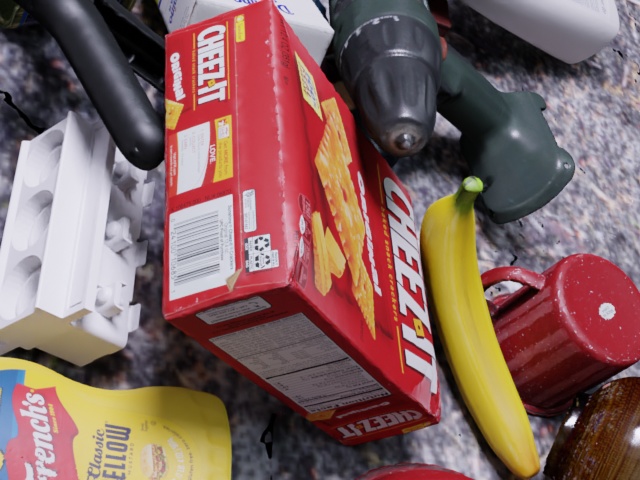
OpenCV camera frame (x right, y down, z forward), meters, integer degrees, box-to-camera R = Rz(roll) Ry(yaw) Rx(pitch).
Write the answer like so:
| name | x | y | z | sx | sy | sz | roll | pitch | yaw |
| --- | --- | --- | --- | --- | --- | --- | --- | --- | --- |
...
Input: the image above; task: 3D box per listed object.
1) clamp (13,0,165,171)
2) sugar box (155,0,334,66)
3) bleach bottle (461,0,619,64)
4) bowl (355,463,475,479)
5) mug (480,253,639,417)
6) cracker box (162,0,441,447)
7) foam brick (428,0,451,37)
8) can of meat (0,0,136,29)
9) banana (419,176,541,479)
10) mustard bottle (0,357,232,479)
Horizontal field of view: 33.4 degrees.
| name | x | y | z | sx | sy | sz | roll | pitch | yaw |
| --- | --- | --- | --- | --- | --- | --- | --- | --- | --- |
| clamp | -0.137 | -0.127 | 0.582 | 0.210 | 0.036 | 0.164 | 46 | 15 | -16 |
| sugar box | -0.063 | -0.167 | 0.698 | 0.093 | 0.048 | 0.176 | 9 | 35 | -26 |
| bleach bottle | 0.142 | -0.215 | 0.835 | 0.250 | 0.068 | 0.102 | 11 | 55 | -47 |
| bowl | 0.075 | 0.191 | 0.587 | 0.162 | 0.055 | 0.162 | 12 | 55 | -18 |
| mug | 0.155 | 0.054 | 0.713 | 0.117 | 0.082 | 0.093 | 34 | 50 | -9 |
| cracker box | -0.004 | 0.001 | 0.581 | 0.213 | 0.072 | 0.164 | 46 | 34 | -54 |
| foam brick | 0.064 | -0.184 | 0.825 | 0.053 | 0.051 | 0.078 | 15 | 55 | -22 |
| can of meat | -0.174 | -0.187 | 0.677 | 0.083 | 0.058 | 0.102 | -19 | 73 | -36 |
| banana | 0.096 | 0.055 | 0.675 | 0.037 | 0.070 | 0.198 | -17 | 102 | -9 |
| mustard bottle | -0.139 | 0.107 | 0.514 | 0.191 | 0.058 | 0.096 | 15 | 57 | -23 |
